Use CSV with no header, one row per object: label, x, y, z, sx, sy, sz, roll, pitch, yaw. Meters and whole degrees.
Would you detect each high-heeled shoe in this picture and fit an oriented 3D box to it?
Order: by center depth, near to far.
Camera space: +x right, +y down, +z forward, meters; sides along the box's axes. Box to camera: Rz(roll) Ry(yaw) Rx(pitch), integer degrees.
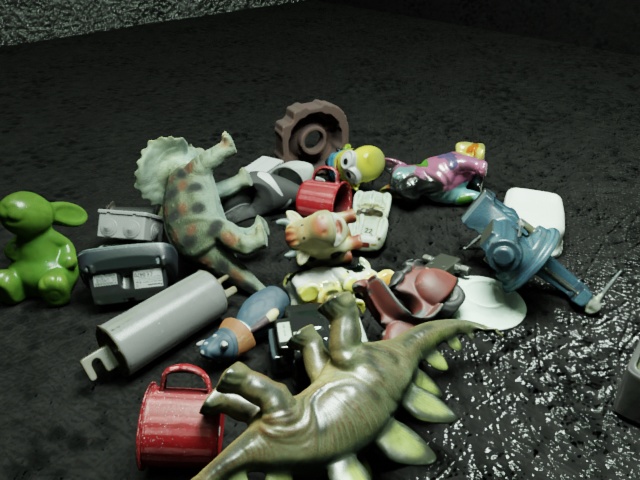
high-heeled shoe,-0.147,-0.059,1.015,0.249,0.086,0.145,-4,36,2

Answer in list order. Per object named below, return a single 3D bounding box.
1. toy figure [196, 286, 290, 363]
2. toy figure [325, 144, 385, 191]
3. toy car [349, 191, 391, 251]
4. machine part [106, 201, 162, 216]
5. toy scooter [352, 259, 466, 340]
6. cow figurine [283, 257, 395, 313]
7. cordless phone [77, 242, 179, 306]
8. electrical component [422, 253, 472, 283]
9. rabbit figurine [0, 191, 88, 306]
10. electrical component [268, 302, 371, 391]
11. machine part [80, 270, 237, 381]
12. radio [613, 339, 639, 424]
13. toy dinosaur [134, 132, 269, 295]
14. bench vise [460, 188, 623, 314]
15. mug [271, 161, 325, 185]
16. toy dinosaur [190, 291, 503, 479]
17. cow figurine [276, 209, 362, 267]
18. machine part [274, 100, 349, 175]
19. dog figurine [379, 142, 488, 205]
toy figure,-0.103,0.122,0.750,0.058,0.064,0.154,48,49,1
toy figure,0.068,-0.158,1.119,0.089,0.082,0.180,-39,14,-10
toy car,0.094,-0.043,1.010,0.074,0.056,0.202,5,33,8
machine part,-0.342,-0.048,1.033,0.139,0.039,0.084,-1,41,-6
toy scooter,0.121,0.084,0.766,0.135,0.075,0.184,42,49,9
cow figurine,0.032,0.070,0.828,0.167,0.068,0.098,-8,23,-17
cordless phone,-0.306,0.032,0.882,0.147,0.088,0.184,-6,14,-11
electrical component,0.200,0.048,0.893,0.063,0.021,0.094,-30,32,-31
rabbit figurine,-0.431,-0.003,0.836,0.121,0.170,0.159,7,34,9
electrical component,-0.002,0.139,0.725,0.134,0.058,0.115,-4,31,-7
machine part,-0.216,0.111,0.747,0.079,0.079,0.243,26,41,34
radio,0.478,0.158,0.686,0.131,0.073,0.229,25,40,32
toy dinosaur,-0.195,-0.038,0.895,0.192,0.131,0.405,-22,61,4
bench vise,0.333,0.027,0.846,0.241,0.129,0.223,37,14,4
mug,-0.041,-0.128,1.123,0.110,0.080,0.107,6,25,15
toy dinosaur,0.041,0.167,0.592,0.471,0.105,0.198,-29,74,-35
cow figurine,-0.002,-0.003,0.847,0.127,0.195,0.085,-14,79,-7
machine part,-0.019,-0.224,1.192,0.179,0.179,0.056,-14,34,-22
dog figurine,0.234,-0.137,1.119,0.219,0.108,0.192,4,33,10
